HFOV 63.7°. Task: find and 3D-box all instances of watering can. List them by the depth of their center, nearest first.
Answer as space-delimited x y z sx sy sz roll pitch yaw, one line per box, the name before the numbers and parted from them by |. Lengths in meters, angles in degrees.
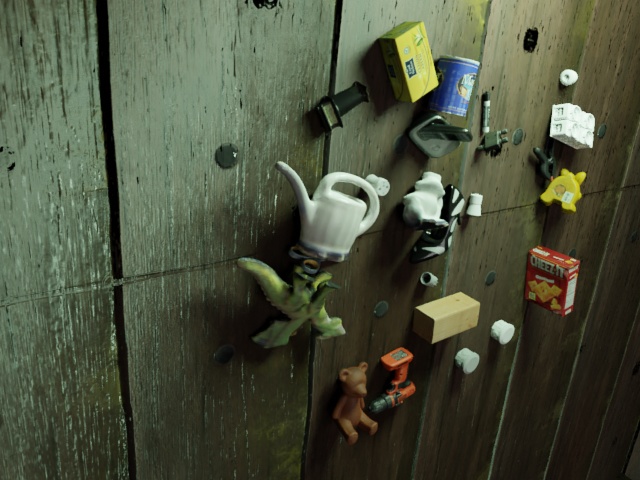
watering can | 0.004 -0.062 1.234 0.346 0.105 0.223 11 102 -40

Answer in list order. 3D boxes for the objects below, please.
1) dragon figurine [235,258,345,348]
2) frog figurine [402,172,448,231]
dragon figurine | -0.082 0.176 1.278 0.408 0.124 0.240 18 106 -37
frog figurine | 0.289 -0.110 1.445 0.137 0.121 0.162 2 71 -27
